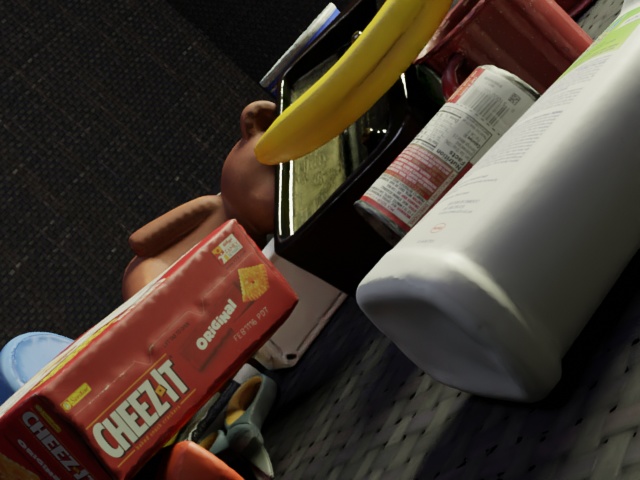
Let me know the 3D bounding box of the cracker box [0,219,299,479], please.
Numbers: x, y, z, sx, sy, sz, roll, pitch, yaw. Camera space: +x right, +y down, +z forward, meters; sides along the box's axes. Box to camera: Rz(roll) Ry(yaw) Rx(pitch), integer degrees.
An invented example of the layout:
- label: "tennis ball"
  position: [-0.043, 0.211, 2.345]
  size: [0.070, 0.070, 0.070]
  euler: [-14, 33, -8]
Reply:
- label: "cracker box"
  position: [-0.128, 0.093, 0.644]
  size: [0.164, 0.072, 0.214]
  euler: [-45, 7, -39]

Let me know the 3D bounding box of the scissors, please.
- label: "scissors"
  position: [-0.057, 0.136, 0.650]
  size: [0.096, 0.016, 0.202]
  euler: [-48, 8, 9]

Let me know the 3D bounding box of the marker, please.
- label: "marker"
  position: [-0.083, 0.139, 0.750]
  size: [0.121, 0.020, 0.020]
  euler: [-51, 9, -15]

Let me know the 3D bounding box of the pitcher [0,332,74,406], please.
- label: "pitcher"
  position: [-0.295, 0.205, 0.981]
  size: [0.243, 0.145, 0.149]
  euler: [-55, 21, 25]

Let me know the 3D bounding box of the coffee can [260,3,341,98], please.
- label: "coffee can"
  position: [0.028, -0.141, 1.023]
  size: [0.103, 0.140, 0.103]
  euler: [-47, 9, 9]

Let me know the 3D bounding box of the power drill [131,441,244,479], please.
- label: "power drill"
  position: [-0.108, 0.190, 0.526]
  size: [0.187, 0.057, 0.185]
  euler: [-53, 10, -26]

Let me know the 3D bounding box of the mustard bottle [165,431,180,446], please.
- label: "mustard bottle"
  position: [-0.144, 0.142, 0.812]
  size: [0.096, 0.058, 0.191]
  euler: [-32, 15, 14]

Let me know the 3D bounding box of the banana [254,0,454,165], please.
- label: "banana"
  position: [0.030, -0.116, 0.677]
  size: [0.198, 0.037, 0.070]
  euler: [-51, 23, 9]

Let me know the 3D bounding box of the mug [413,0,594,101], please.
- label: "mug"
  position: [0.114, -0.112, 0.668]
  size: [0.093, 0.081, 0.117]
  euler: [-39, 13, 48]

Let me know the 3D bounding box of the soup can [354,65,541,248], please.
- label: "soup can"
  position: [0.076, -0.034, 0.566]
  size: [0.102, 0.068, 0.068]
  euler: [-48, 9, -3]

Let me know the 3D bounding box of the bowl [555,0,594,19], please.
- label: "bowl"
  position: [0.178, -0.226, 0.849]
  size: [0.162, 0.055, 0.162]
  euler: [-41, 21, 19]

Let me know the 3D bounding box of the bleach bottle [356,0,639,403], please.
- label: "bleach bottle"
  position: [0.123, -0.050, 0.433]
  size: [0.250, 0.068, 0.103]
  euler: [-48, 10, -14]
